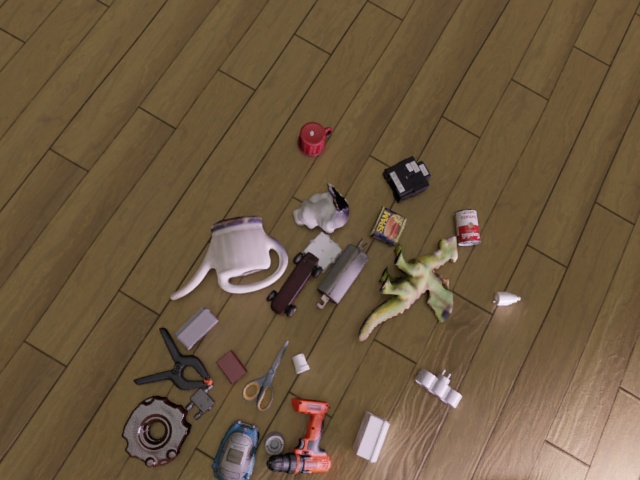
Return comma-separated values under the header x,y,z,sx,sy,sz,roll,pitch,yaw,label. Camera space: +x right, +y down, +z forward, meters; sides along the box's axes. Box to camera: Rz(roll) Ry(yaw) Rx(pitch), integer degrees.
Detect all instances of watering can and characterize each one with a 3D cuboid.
x,y,z,sx,sy,sz,roll,pitch,yaw,label
-0.271,0.048,1.492,0.348,0.227,0.103,-11,-14,-8,watering can

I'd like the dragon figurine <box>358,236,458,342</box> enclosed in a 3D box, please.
x,y,z,sx,sy,sz,roll,pitch,yaw,label
0.290,0.156,1.519,0.242,0.415,0.121,29,-13,-6,dragon figurine

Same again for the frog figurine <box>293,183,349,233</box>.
x,y,z,sx,sy,sz,roll,pitch,yaw,label
0.005,-0.079,1.561,0.157,0.139,0.122,-36,-24,23,frog figurine
